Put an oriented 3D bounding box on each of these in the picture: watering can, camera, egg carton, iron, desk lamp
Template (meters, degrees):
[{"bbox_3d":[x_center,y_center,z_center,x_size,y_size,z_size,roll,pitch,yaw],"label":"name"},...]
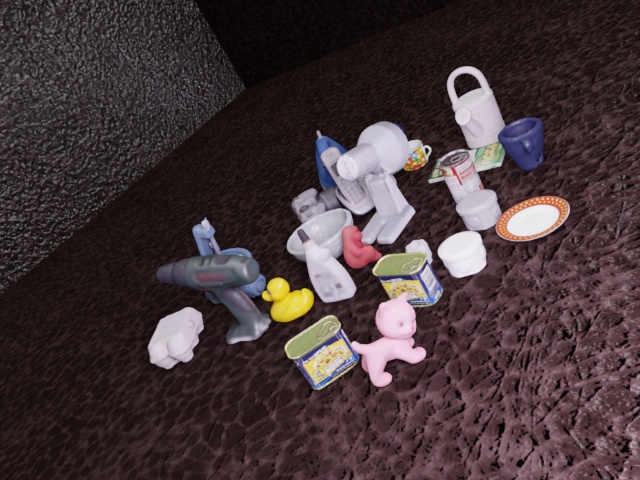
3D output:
[{"bbox_3d":[0.372,-0.323,1.380,0.100,0.194,0.173,-22,26,18],"label":"watering can"},{"bbox_3d":[0.005,-0.084,1.457,0.137,0.101,0.143,-33,25,-5],"label":"camera"},{"bbox_3d":[-0.323,0.220,1.297,0.107,0.069,0.150,-24,26,15],"label":"egg carton"},{"bbox_3d":[0.032,-0.221,1.631,0.118,0.142,0.258,-27,25,8],"label":"iron"},{"bbox_3d":[0.128,-0.131,1.273,0.117,0.214,0.203,-6,35,42],"label":"desk lamp"}]

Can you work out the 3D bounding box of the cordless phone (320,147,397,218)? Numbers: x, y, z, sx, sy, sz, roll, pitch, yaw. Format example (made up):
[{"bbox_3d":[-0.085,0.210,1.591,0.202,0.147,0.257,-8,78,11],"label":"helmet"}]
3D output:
[{"bbox_3d":[0.091,-0.164,1.408,0.148,0.185,0.093,-39,26,-16],"label":"cordless phone"}]

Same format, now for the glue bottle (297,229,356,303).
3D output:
[{"bbox_3d":[0.002,0.047,1.132,0.078,0.173,0.037,-15,30,31],"label":"glue bottle"}]

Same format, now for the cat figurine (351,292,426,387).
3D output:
[{"bbox_3d":[0.106,0.146,0.900,0.128,0.118,0.067,-35,25,-8],"label":"cat figurine"}]

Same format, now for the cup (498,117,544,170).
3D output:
[{"bbox_3d":[0.429,-0.189,1.186,0.091,0.095,0.117,-23,26,17],"label":"cup"}]

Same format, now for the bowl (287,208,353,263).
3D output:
[{"bbox_3d":[0.012,0.005,1.317,0.167,0.075,0.167,-25,26,13],"label":"bowl"}]

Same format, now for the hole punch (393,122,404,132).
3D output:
[{"bbox_3d":[0.196,-0.260,1.581,0.101,0.091,0.108,-29,25,5],"label":"hole punch"}]

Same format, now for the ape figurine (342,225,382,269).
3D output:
[{"bbox_3d":[0.077,0.009,1.216,0.076,0.092,0.077,-26,26,11],"label":"ape figurine"}]

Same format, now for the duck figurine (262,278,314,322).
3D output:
[{"bbox_3d":[-0.071,0.116,1.191,0.104,0.086,0.077,-19,27,23],"label":"duck figurine"}]

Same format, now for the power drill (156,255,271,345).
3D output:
[{"bbox_3d":[-0.206,0.116,1.193,0.229,0.209,0.076,-17,29,28],"label":"power drill"}]

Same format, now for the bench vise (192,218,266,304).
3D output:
[{"bbox_3d":[-0.255,0.056,1.345,0.207,0.220,0.121,-19,28,25],"label":"bench vise"}]
